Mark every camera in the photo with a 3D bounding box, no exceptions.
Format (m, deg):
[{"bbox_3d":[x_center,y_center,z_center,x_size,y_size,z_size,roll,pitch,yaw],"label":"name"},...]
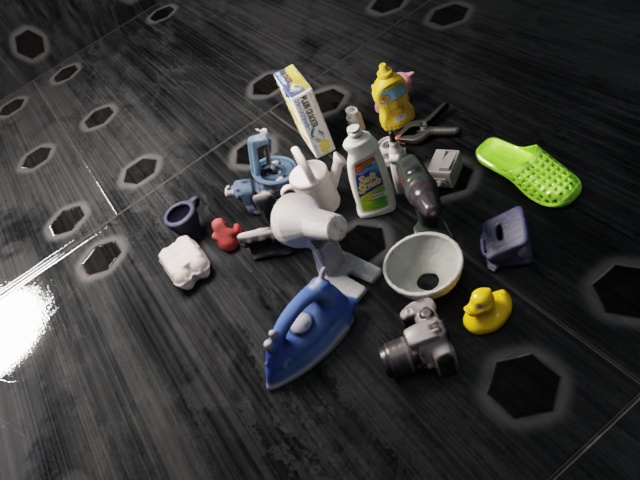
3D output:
[{"bbox_3d":[0.175,0.192,1.085,0.136,0.101,0.143,-22,45,4],"label":"camera"}]

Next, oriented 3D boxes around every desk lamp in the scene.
[{"bbox_3d":[0.011,0.004,1.245,0.202,0.214,0.118,24,63,38],"label":"desk lamp"}]

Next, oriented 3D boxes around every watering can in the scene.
[{"bbox_3d":[-0.018,-0.158,1.417,0.173,0.195,0.100,-42,47,-15],"label":"watering can"}]

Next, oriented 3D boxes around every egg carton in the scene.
[{"bbox_3d":[-0.343,0.056,1.458,0.107,0.070,0.149,-38,46,-11],"label":"egg carton"}]

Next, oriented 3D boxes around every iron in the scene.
[{"bbox_3d":[-0.042,0.177,1.166,0.118,0.142,0.259,26,64,38],"label":"iron"}]

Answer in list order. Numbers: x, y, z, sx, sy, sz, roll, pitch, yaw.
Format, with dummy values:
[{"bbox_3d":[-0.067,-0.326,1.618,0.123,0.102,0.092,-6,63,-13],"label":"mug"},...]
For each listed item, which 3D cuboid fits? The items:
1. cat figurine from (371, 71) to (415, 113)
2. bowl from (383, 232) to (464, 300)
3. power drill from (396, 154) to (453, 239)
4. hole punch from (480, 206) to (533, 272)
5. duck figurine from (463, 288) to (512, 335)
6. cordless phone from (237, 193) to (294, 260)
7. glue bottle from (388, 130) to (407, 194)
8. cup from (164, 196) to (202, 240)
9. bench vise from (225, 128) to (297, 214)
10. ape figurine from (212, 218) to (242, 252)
[{"bbox_3d":[0.207,-0.427,1.612,0.127,0.118,0.067,-4,49,21],"label":"cat figurine"},{"bbox_3d":[0.220,0.067,1.195,0.167,0.075,0.167,-12,47,14],"label":"bowl"},{"bbox_3d":[0.226,-0.069,1.220,0.075,0.209,0.229,-21,45,5],"label":"power drill"},{"bbox_3d":[0.380,-0.003,1.176,0.101,0.091,0.108,-9,48,17],"label":"hole punch"},{"bbox_3d":[0.317,0.123,1.095,0.104,0.086,0.077,-33,45,-7],"label":"duck figurine"},{"bbox_3d":[-0.140,-0.045,1.377,0.147,0.185,0.094,-13,47,13],"label":"cordless phone"},{"bbox_3d":[0.188,-0.194,1.373,0.037,0.173,0.078,-1,50,23],"label":"glue bottle"},{"bbox_3d":[-0.351,-0.053,1.540,0.091,0.095,0.118,17,59,34],"label":"cup"},{"bbox_3d":[-0.153,-0.172,1.471,0.207,0.220,0.121,-35,46,-9],"label":"bench vise"},{"bbox_3d":[-0.245,-0.021,1.467,0.077,0.092,0.076,-9,48,17],"label":"ape figurine"}]
